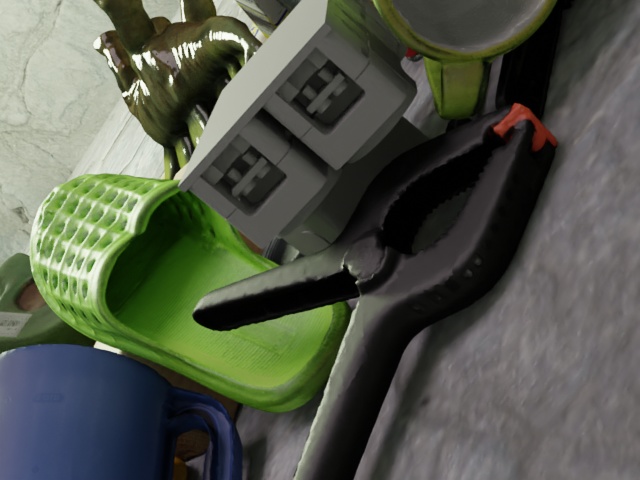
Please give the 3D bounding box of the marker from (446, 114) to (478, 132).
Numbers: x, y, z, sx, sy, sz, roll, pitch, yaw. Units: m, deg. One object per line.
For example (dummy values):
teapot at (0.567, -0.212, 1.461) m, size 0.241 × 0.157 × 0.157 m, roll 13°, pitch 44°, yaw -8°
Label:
marker at (0.083, -0.084, 0.611) m, size 0.020 × 0.020 × 0.121 m, roll -44°, pitch 23°, yaw 40°

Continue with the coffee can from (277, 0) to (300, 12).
coffee can at (0.035, -0.241, 0.866) m, size 0.140 × 0.102 × 0.103 m, roll -60°, pitch 17°, yaw -3°

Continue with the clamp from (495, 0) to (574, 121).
clamp at (0.117, -0.131, 0.563) m, size 0.120 × 0.039 × 0.171 m, roll -51°, pitch 19°, yaw 16°

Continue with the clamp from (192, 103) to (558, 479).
clamp at (0.031, 0.026, 0.502) m, size 0.210 × 0.036 × 0.165 m, roll -41°, pitch 41°, yaw 15°

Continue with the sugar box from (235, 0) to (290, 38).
sugar box at (-0.025, -0.228, 0.957) m, size 0.093 × 0.048 × 0.176 m, roll -60°, pitch -22°, yaw -3°

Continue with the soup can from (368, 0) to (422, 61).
soup can at (0.042, -0.182, 0.747) m, size 0.069 × 0.102 × 0.068 m, roll -51°, pitch 19°, yaw 24°

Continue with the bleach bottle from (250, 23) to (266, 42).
bleach bottle at (-0.054, -0.192, 1.109) m, size 0.251 × 0.068 × 0.102 m, roll -59°, pitch 18°, yaw 9°

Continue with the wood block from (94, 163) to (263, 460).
wood block at (-0.087, 0.041, 0.757) m, size 0.090 × 0.090 × 0.206 m, roll -34°, pitch 30°, yaw 53°

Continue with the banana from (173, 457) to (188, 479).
banana at (-0.148, 0.205, 0.758) m, size 0.198 × 0.037 × 0.070 m, roll -53°, pitch 36°, yaw 23°

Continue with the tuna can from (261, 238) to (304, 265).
tuna can at (-0.005, 0.001, 0.689) m, size 0.086 × 0.033 × 0.086 m, roll -51°, pitch 19°, yaw 24°

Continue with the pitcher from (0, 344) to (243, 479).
pitcher at (-0.136, 0.186, 0.575) m, size 0.149 × 0.144 × 0.243 m, roll -44°, pitch 35°, yaw 38°

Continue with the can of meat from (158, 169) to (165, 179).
can of meat at (-0.152, -0.047, 1.148) m, size 0.102 × 0.057 × 0.084 m, roll -54°, pitch 16°, yaw 17°
